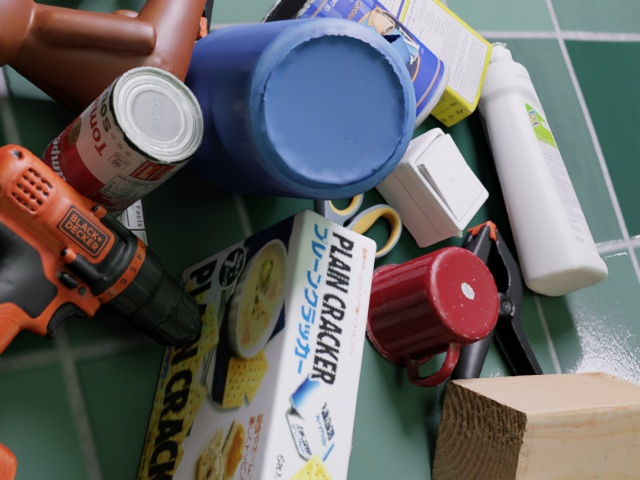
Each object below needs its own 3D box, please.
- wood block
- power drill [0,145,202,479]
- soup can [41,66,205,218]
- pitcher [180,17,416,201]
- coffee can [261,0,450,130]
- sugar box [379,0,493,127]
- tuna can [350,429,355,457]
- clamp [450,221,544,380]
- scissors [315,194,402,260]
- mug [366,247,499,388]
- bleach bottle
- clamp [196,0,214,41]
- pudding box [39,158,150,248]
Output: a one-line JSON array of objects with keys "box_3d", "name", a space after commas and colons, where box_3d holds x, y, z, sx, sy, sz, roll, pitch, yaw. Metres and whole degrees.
[{"box_3d": [0.205, 0.171, 0.916, 0.205, 0.091, 0.090, 3, 99, -39], "name": "wood block"}, {"box_3d": [-0.175, 0.063, 0.657, 0.184, 0.057, 0.187, 44, 64, -30], "name": "power drill"}, {"box_3d": [-0.129, -0.060, 0.693, 0.068, 0.102, 0.068, 18, 59, -33], "name": "soup can"}, {"box_3d": [-0.016, -0.095, 0.735, 0.144, 0.243, 0.149, 18, 91, -18], "name": "pitcher"}, {"box_3d": [0.026, -0.156, 0.907, 0.140, 0.103, 0.102, 39, 53, -21], "name": "coffee can"}, {"box_3d": [0.080, -0.194, 1.006, 0.176, 0.048, 0.093, 33, 55, -20], "name": "sugar box"}, {"box_3d": [-0.017, 0.142, 0.802, 0.086, 0.034, 0.086, 15, 64, -34], "name": "tuna can"}, {"box_3d": [0.164, 0.071, 0.975, 0.120, 0.039, 0.171, 24, 61, -41], "name": "clamp"}, {"box_3d": [-0.006, 0.001, 0.878, 0.201, 0.016, 0.096, -26, 89, -42], "name": "scissors"}, {"box_3d": [0.094, 0.065, 0.889, 0.093, 0.082, 0.117, 23, 60, -31], "name": "mug"}, {"box_3d": [0.207, -0.075, 1.046, 0.102, 0.068, 0.251, 18, 54, -58], "name": "bleach bottle"}, {"box_3d": [-0.108, -0.261, 0.860, 0.164, 0.036, 0.210, -9, 93, -75], "name": "clamp"}, {"box_3d": [-0.174, -0.009, 0.731, 0.113, 0.039, 0.090, 1, 71, -41], "name": "pudding box"}]
